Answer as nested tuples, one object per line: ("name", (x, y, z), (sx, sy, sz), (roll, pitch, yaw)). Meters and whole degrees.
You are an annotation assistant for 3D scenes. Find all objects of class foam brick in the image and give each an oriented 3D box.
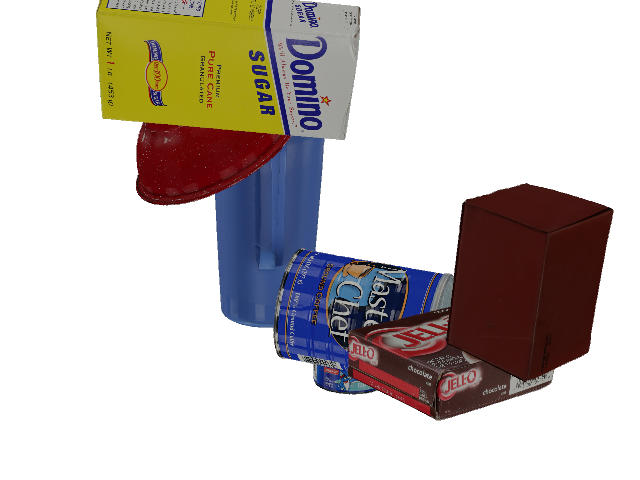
("foam brick", (0.099, 0.018, 0.511), (0.052, 0.078, 0.051), (-15, 29, -40))

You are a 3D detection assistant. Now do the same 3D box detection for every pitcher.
("pitcher", (-0.062, -0.024, 1.241), (0.145, 0.243, 0.148), (13, 19, 38))

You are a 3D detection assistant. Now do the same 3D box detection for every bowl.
("bowl", (-0.104, -0.101, 0.947), (0.162, 0.055, 0.162), (-20, 32, 13))

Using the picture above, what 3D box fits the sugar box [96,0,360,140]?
("sugar box", (-0.064, -0.123, 0.745), (0.176, 0.048, 0.093), (6, -45, -1))

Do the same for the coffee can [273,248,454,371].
("coffee can", (0.041, 0.069, 0.951), (0.140, 0.103, 0.102), (10, 3, 16))

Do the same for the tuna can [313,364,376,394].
("tuna can", (0.034, 0.143, 1.203), (0.086, 0.034, 0.086), (1, 14, 0))

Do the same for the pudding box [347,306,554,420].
("pudding box", (0.088, 0.078, 0.712), (0.113, 0.039, 0.090), (-7, 18, -37))
